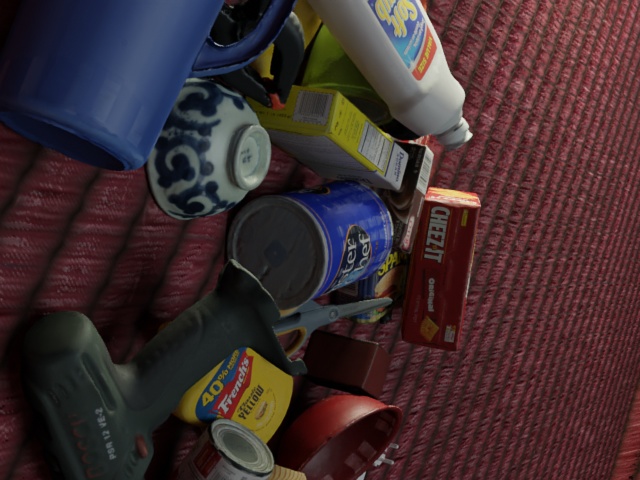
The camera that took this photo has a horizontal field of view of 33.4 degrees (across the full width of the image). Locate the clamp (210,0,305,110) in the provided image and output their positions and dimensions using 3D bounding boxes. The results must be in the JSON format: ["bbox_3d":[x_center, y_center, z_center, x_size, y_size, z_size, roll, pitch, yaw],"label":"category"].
[{"bbox_3d":[-0.067,-0.172,0.832,0.039,0.120,0.171,-101,-178,-49],"label":"clamp"}]

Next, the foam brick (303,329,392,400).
[{"bbox_3d":[0.029,0.134,1.141,0.053,0.078,0.051,46,59,-57],"label":"foam brick"}]

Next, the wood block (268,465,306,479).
[{"bbox_3d":[-0.053,0.316,1.044,0.090,0.091,0.206,-53,143,-40],"label":"wood block"}]

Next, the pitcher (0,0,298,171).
[{"bbox_3d":[-0.111,-0.168,0.697,0.144,0.149,0.243,38,70,-59],"label":"pitcher"}]

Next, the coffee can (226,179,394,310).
[{"bbox_3d":[-0.007,0.001,0.996,0.140,0.103,0.103,-17,116,-59],"label":"coffee can"}]

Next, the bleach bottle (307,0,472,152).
[{"bbox_3d":[0.060,-0.192,0.955,0.250,0.068,0.102,53,48,-14],"label":"bleach bottle"}]

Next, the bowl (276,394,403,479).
[{"bbox_3d":[0.009,0.213,1.117,0.162,0.055,0.162,-31,151,-20],"label":"bowl"}]

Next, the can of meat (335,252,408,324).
[{"bbox_3d":[0.057,0.036,1.180,0.101,0.058,0.084,-28,128,-55],"label":"can of meat"}]

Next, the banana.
[{"bbox_3d":[-0.036,-0.187,0.939,0.197,0.037,0.069,-48,140,-44],"label":"banana"}]

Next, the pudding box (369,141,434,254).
[{"bbox_3d":[0.063,-0.049,1.122,0.039,0.090,0.113,33,71,-62],"label":"pudding box"}]

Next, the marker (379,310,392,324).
[{"bbox_3d":[0.084,0.041,1.271,0.020,0.020,0.121,-4,104,-61],"label":"marker"}]

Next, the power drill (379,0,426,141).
[{"bbox_3d":[0.093,-0.195,1.089,0.184,0.057,0.188,-114,-150,-80],"label":"power drill"}]

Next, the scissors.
[{"bbox_3d":[0.001,0.059,1.077,0.201,0.016,0.096,-27,116,-39],"label":"scissors"}]

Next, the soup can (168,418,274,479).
[{"bbox_3d":[-0.094,0.211,0.909,0.102,0.068,0.068,-54,157,16],"label":"soup can"}]

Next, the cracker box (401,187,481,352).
[{"bbox_3d":[0.142,0.026,1.253,0.213,0.072,0.164,-36,134,-80],"label":"cracker box"}]

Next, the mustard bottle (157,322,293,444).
[{"bbox_3d":[-0.091,0.119,0.930,0.096,0.058,0.191,-55,146,-14],"label":"mustard bottle"}]

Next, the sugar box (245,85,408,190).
[{"bbox_3d":[0.009,-0.096,0.998,0.176,0.093,0.048,25,78,-63],"label":"sugar box"}]

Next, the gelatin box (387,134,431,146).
[{"bbox_3d":[0.098,-0.113,1.225,0.073,0.030,0.089,37,67,-60],"label":"gelatin box"}]
